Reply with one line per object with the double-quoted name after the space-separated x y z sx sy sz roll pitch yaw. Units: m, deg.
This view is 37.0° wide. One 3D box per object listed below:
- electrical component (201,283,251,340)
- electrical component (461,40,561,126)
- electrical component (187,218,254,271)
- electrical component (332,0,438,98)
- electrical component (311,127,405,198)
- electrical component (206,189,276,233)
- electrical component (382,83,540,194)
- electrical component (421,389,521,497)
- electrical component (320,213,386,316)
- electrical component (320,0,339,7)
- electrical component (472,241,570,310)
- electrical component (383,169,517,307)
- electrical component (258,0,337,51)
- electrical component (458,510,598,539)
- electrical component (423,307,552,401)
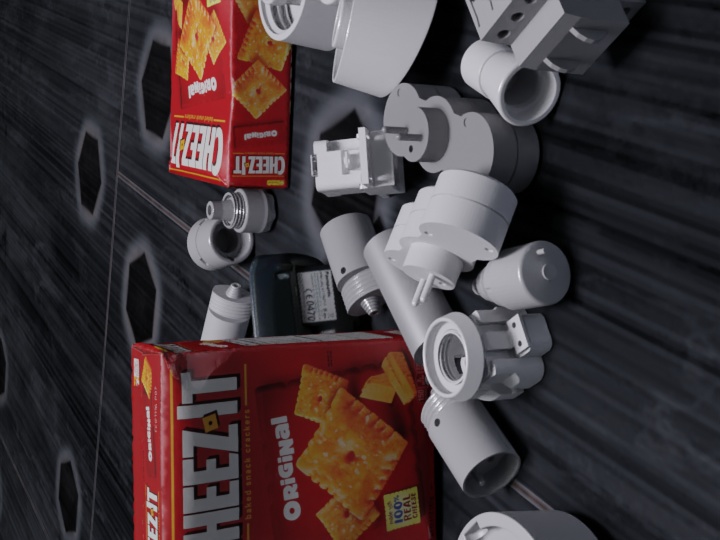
-0.134 0.049 1.088 0.043 0.043 0.081 53 135 46 "electrical component"
0.093 -0.123 0.686 0.065 0.044 0.044 -129 47 -54 "electrical component"
-0.140 -0.029 1.086 0.047 0.055 0.055 -9 83 57 "electrical component"
0.015 -0.177 0.788 0.099 0.064 0.099 -169 90 -83 "electrical component"
-0.001 -0.079 0.816 0.081 0.064 0.042 19 -114 -77 "electrical component"
-0.116 -0.057 1.033 0.043 0.062 0.043 3 94 60 "electrical component"
0.051 -0.091 0.726 0.138 0.074 0.052 37 123 54 "electrical component"
0.070 0.110 0.731 0.081 0.043 0.043 56 137 43 "electrical component"
0.000 0.000 0.850 0.043 0.043 0.081 -54 46 47 "electrical component"
-0.004 -0.231 0.844 0.055 0.047 0.055 4 94 60 "electrical component"
0.098 0.006 0.681 0.078 0.040 0.040 -16 78 60 "electrical component"
0.051 -0.011 0.702 0.138 0.052 0.073 143 150 -73 "electrical component"
-0.051 -0.243 0.913 0.108 0.060 0.108 4 95 60 "electrical component"
0.110 0.196 0.647 0.108 0.060 0.108 4 95 60 "electrical component"
0.078 0.055 0.701 0.078 0.057 0.058 -46 52 51 "electrical component"
